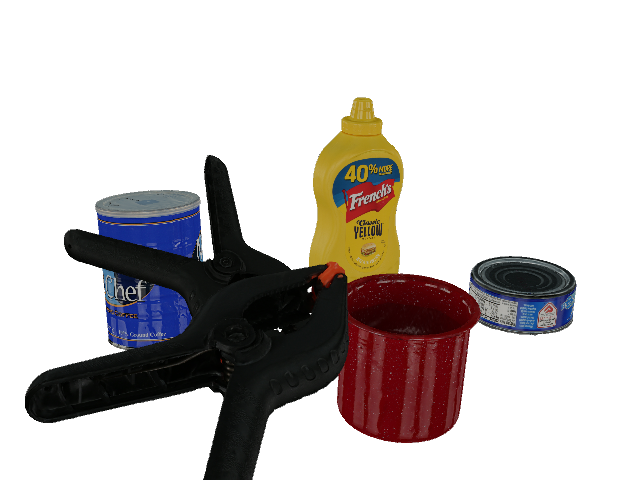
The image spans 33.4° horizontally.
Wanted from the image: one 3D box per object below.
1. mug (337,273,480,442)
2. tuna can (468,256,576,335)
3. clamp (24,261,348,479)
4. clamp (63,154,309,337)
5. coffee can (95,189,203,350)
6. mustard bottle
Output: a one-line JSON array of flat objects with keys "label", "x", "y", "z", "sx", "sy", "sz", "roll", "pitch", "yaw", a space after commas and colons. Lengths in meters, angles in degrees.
[{"label": "mug", "x": 0.056, "y": 0.072, "z": 0.703, "sx": 0.093, "sy": 0.081, "sz": 0.117, "roll": 8, "pitch": 23, "yaw": 11}, {"label": "tuna can", "x": 0.162, "y": 0.043, "z": 0.862, "sx": 0.086, "sy": 0.034, "sz": 0.086, "roll": 2, "pitch": 21, "yaw": -1}, {"label": "clamp", "x": -0.036, "y": 0.065, "z": 0.499, "sx": 0.171, "sy": 0.039, "sz": 0.120, "roll": -29, "pitch": 51, "yaw": -33}, {"label": "clamp", "x": -0.089, "y": 0.029, "z": 0.846, "sx": 0.164, "sy": 0.210, "sz": 0.036, "roll": -26, "pitch": -27, "yaw": -33}, {"label": "coffee can", "x": -0.167, "y": 0.028, "z": 1.065, "sx": 0.103, "sy": 0.140, "sz": 0.103, "roll": -2, "pitch": 14, "yaw": 0}, {"label": "mustard bottle", "x": 0.038, "y": -0.049, "z": 1.085, "sx": 0.096, "sy": 0.192, "sz": 0.058, "roll": -7, "pitch": 19, "yaw": -26}]
